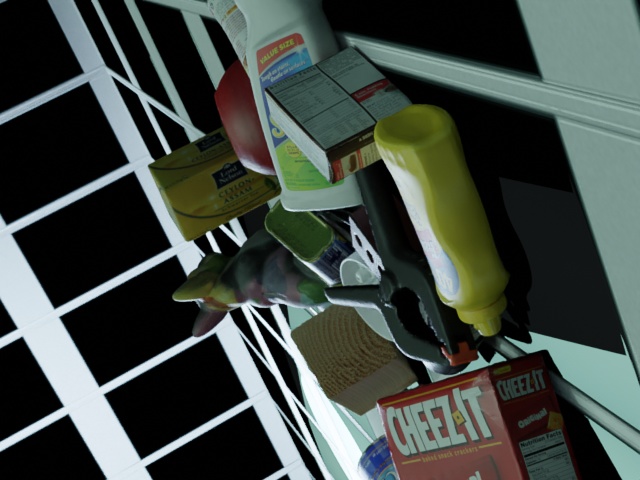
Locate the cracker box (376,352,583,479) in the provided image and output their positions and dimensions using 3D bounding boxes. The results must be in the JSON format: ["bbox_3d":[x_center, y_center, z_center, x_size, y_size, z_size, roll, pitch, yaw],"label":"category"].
[{"bbox_3d":[0.143,0.219,0.902,0.164,0.071,0.214,-29,74,54],"label":"cracker box"}]

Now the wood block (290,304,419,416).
[{"bbox_3d":[0.044,0.136,1.239,0.090,0.091,0.206,58,-178,18],"label":"wood block"}]

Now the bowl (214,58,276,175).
[{"bbox_3d":[-0.080,-0.137,1.235,0.162,0.055,0.162,-23,-89,-87],"label":"bowl"}]

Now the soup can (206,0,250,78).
[{"bbox_3d":[-0.059,-0.206,1.044,0.102,0.068,0.068,59,169,12],"label":"soup can"}]

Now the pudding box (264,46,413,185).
[{"bbox_3d":[0.018,-0.106,0.884,0.114,0.090,0.039,50,163,44],"label":"pudding box"}]

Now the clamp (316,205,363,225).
[{"bbox_3d":[0.000,-0.052,1.154,0.120,0.039,0.172,42,173,-17],"label":"clamp"}]

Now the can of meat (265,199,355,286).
[{"bbox_3d":[-0.008,0.001,1.250,0.102,0.057,0.083,40,180,34],"label":"can of meat"}]

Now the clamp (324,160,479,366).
[{"bbox_3d":[0.067,0.045,0.941,0.210,0.036,0.165,55,144,38],"label":"clamp"}]

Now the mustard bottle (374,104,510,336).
[{"bbox_3d":[0.103,-0.007,0.827,0.191,0.058,0.096,65,174,-23],"label":"mustard bottle"}]

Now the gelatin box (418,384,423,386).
[{"bbox_3d":[0.131,0.226,1.343,0.073,0.030,0.089,59,168,15],"label":"gelatin box"}]

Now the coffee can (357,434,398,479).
[{"bbox_3d":[0.128,0.339,1.443,0.140,0.102,0.103,52,166,41],"label":"coffee can"}]

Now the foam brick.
[{"bbox_3d":[0.069,0.004,1.024,0.078,0.051,0.053,54,166,34],"label":"foam brick"}]

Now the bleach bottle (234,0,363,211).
[{"bbox_3d":[-0.024,-0.147,0.972,0.103,0.068,0.251,-3,124,29],"label":"bleach bottle"}]
